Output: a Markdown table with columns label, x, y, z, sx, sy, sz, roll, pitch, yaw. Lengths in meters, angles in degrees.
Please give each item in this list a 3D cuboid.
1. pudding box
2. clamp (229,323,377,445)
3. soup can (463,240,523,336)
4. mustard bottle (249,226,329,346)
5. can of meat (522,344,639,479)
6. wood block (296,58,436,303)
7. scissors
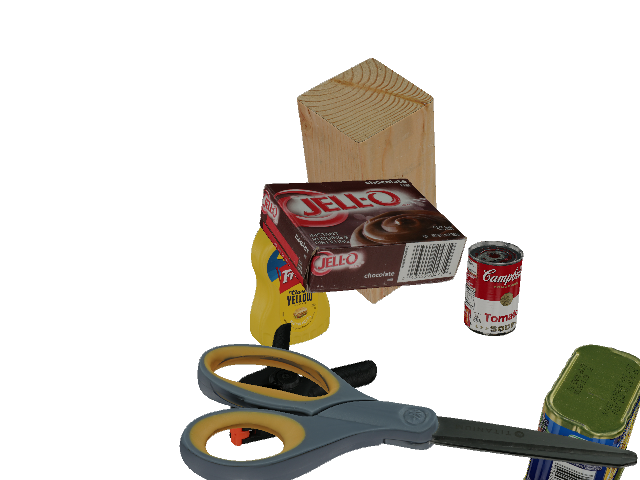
| label | x | y | z | sx | sy | sz | roll | pitch | yaw |
| --- | --- | --- | --- | --- | --- | --- | --- | --- | --- |
| pudding box | 0.026 | -0.006 | 0.714 | 0.113 | 0.039 | 0.090 | -2 | 31 | -25 |
| clamp | -0.039 | 0.140 | 1.061 | 0.120 | 0.039 | 0.171 | 23 | 35 | 37 |
| soup can | 0.216 | 0.060 | 1.340 | 0.068 | 0.102 | 0.068 | 0 | 24 | 0 |
| mustard bottle | -0.034 | 0.026 | 1.241 | 0.096 | 0.192 | 0.058 | -11 | 28 | -25 |
| can of meat | 0.175 | 0.128 | 0.709 | 0.057 | 0.084 | 0.101 | 20 | 33 | 21 |
| wood block | 0.049 | -0.053 | 1.008 | 0.090 | 0.206 | 0.091 | -31 | 49 | -22 |
| scissors | 0.027 | 0.090 | 0.464 | 0.202 | 0.016 | 0.096 | 15 | 34 | 22 |
